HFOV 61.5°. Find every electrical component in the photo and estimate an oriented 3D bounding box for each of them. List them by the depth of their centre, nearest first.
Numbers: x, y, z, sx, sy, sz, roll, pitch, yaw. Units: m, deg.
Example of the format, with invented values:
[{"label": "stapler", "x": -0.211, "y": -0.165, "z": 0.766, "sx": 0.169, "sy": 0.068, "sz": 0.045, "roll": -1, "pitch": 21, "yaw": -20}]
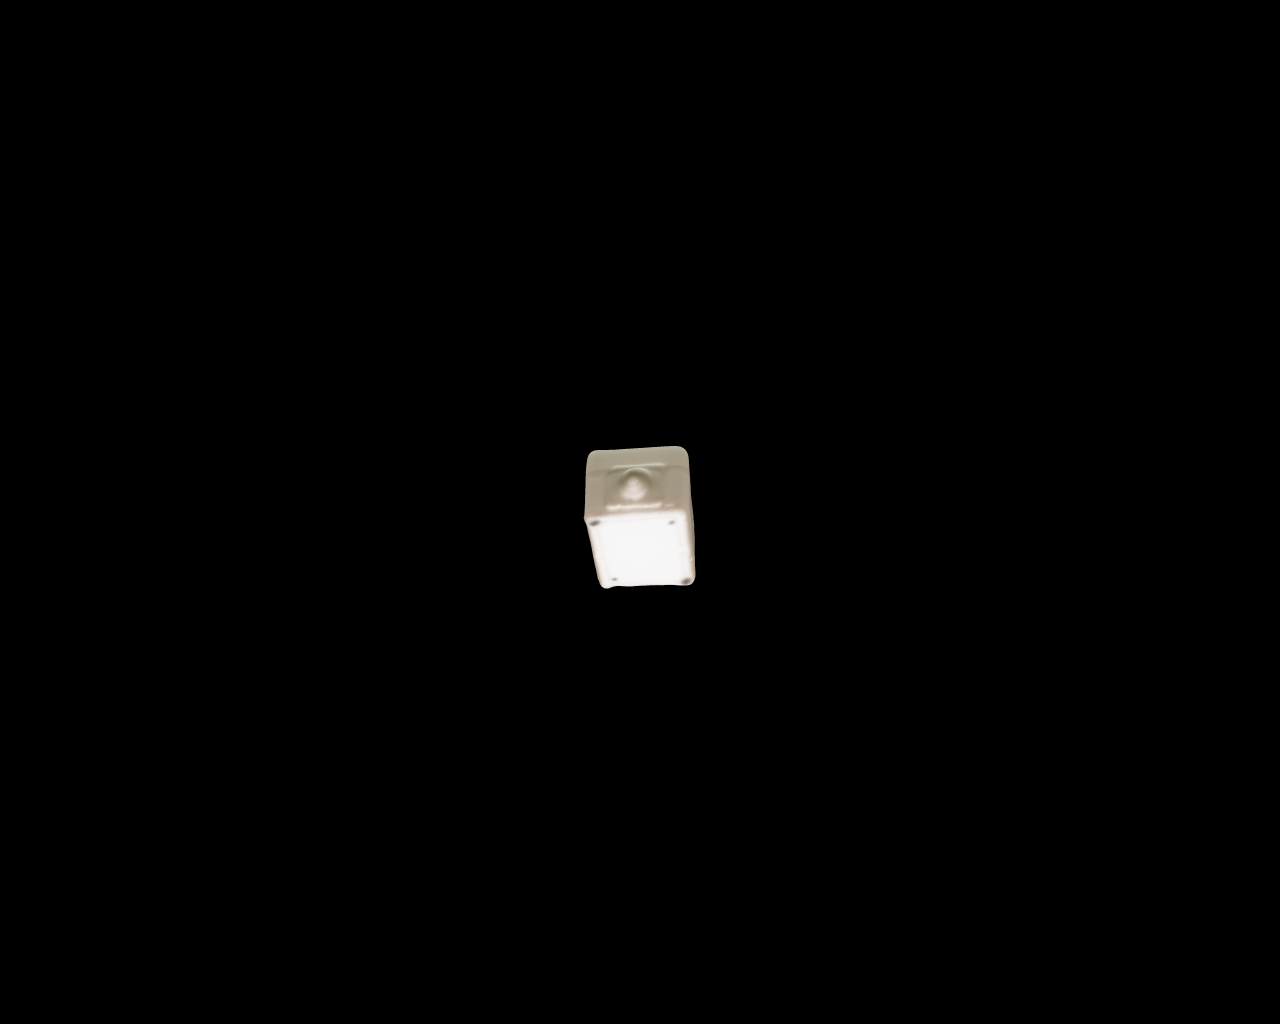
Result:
[{"label": "electrical component", "x": 0.001, "y": -0.003, "z": 0.650, "sx": 0.062, "sy": 0.061, "sz": 0.096, "roll": -3, "pitch": -37, "yaw": 4}]
